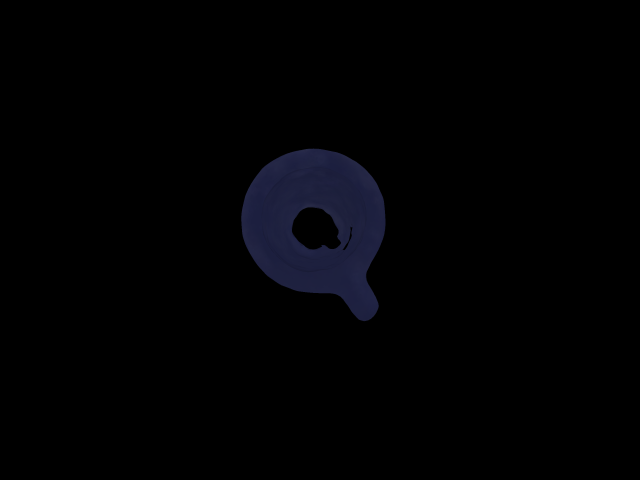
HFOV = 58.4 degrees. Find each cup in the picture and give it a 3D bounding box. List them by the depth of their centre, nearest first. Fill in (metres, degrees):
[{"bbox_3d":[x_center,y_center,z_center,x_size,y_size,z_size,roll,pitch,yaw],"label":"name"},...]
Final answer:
[{"bbox_3d":[0.004,0.001,0.400,0.091,0.095,0.118,-32,86,-2],"label":"cup"}]
